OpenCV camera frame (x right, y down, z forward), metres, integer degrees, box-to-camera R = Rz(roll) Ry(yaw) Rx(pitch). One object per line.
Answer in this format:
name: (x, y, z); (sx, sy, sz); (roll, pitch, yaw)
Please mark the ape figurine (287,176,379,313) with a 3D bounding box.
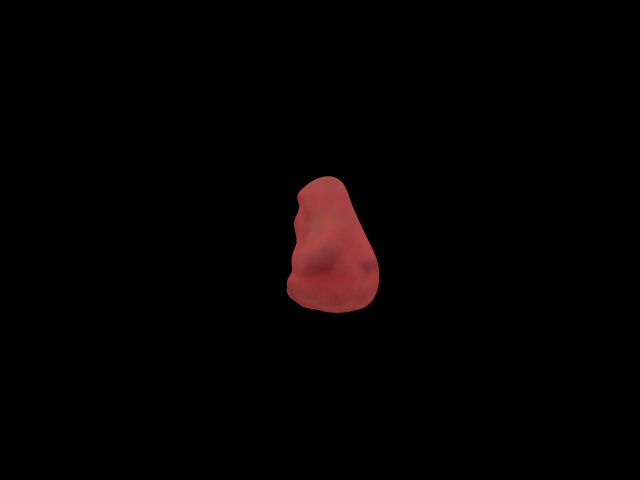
ape figurine: (0.004, 0.001, 0.400); (0.076, 0.092, 0.078); (5, 11, 28)
